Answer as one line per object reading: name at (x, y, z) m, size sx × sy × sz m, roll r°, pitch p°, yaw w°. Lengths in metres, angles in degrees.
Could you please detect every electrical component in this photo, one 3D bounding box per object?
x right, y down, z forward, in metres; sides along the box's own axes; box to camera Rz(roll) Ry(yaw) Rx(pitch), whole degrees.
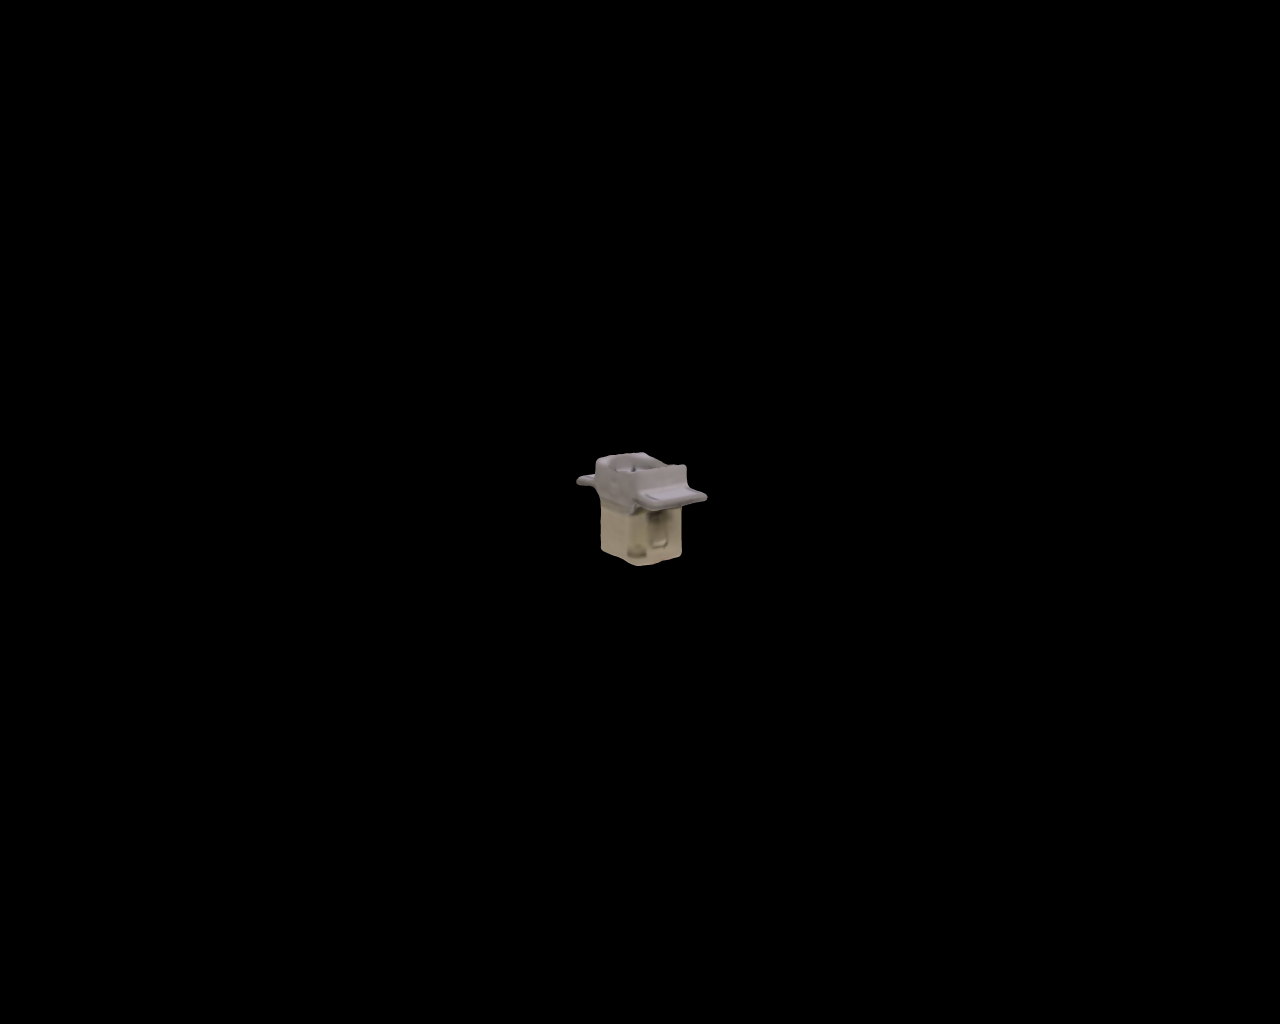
electrical component at (0.001, -0.003, 0.650) m, size 0.042 × 0.063 × 0.081 m, roll -11°, pitch 19°, yaw -34°
